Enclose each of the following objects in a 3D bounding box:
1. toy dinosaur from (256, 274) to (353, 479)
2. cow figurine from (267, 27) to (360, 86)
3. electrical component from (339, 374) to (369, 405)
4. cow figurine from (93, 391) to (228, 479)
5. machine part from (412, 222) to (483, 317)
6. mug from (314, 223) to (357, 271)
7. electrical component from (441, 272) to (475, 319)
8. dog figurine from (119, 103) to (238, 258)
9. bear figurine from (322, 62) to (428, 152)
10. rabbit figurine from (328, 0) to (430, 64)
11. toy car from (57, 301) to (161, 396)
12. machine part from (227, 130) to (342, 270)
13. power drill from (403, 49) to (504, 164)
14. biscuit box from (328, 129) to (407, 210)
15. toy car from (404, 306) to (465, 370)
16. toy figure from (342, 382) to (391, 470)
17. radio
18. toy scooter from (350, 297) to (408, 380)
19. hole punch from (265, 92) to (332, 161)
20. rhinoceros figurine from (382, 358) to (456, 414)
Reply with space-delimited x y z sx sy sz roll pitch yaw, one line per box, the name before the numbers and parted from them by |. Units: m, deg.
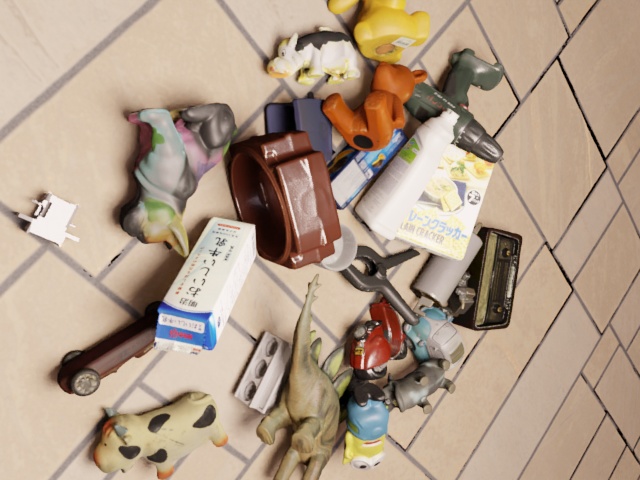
toy dinosaur | -0.019 0.281 0.931 0.198 0.105 0.470 -51 148 -47
cow figurine | -0.014 -0.316 0.912 0.167 0.068 0.098 -9 96 -35
electrical component | 0.079 0.327 1.070 0.075 0.048 0.119 -32 114 -36
cow figurine | -0.252 0.300 0.839 0.195 0.086 0.127 -21 114 -26
machine part | 0.269 0.056 1.139 0.079 0.079 0.243 42 77 -30
mug | -0.002 -0.003 0.942 0.081 0.107 0.109 -30 108 -27
electrical component | 0.298 0.126 1.163 0.045 0.102 0.078 -2 59 -19
dog figurine | -0.207 -0.088 0.803 0.191 0.109 0.219 -14 109 -33
bear figurine | 0.105 -0.255 0.938 0.131 0.120 0.196 52 56 -48
rabbit figurine | 0.098 -0.418 0.962 0.162 0.122 0.173 1 82 -23
toy car | -0.286 0.158 0.795 0.202 0.089 0.053 -32 112 -27
machine part | -0.063 -0.063 0.838 0.087 0.201 0.201 -20 108 -27
power drill | 0.288 -0.269 1.060 0.232 0.086 0.207 31 68 8
biscuit box | 0.073 -0.145 0.996 0.202 0.063 0.059 -48 118 -19
toy car | 0.253 0.224 1.142 0.109 0.103 0.161 -35 112 -23
toy figure | 0.085 0.334 0.971 0.082 0.089 0.179 3 117 8
radio | 0.381 0.088 1.220 0.131 0.073 0.229 7 94 -33
toy scooter | 0.115 0.185 1.050 0.184 0.075 0.135 -14 99 -54
hole punch | -0.022 -0.185 0.917 0.116 0.092 0.142 -12 100 -35
rhinoceros figurine | 0.177 0.288 1.056 0.190 0.112 0.073 -21 103 -30
